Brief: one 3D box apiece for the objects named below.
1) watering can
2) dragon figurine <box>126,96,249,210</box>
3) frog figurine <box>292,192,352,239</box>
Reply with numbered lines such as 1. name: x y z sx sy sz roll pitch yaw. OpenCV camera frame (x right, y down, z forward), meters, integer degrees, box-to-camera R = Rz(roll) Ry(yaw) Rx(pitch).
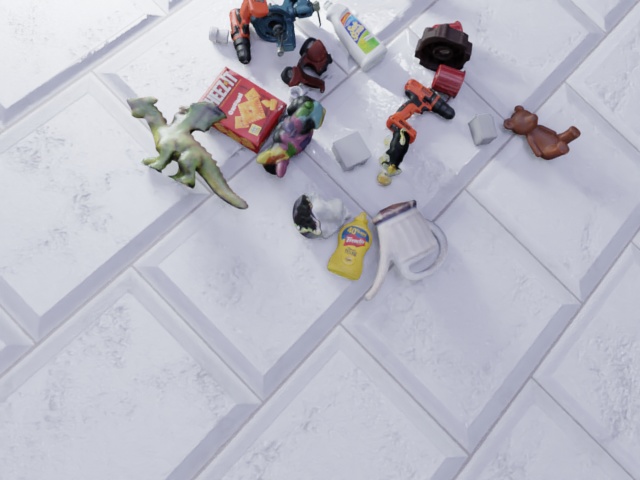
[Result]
1. watering can: 0.217 0.016 1.427 0.351 0.102 0.225 -23 82 -33
2. dragon figurine: -0.337 -0.263 1.384 0.410 0.121 0.244 24 83 -3
3. frog figurine: 0.004 -0.073 1.444 0.161 0.120 0.139 -17 67 -51
